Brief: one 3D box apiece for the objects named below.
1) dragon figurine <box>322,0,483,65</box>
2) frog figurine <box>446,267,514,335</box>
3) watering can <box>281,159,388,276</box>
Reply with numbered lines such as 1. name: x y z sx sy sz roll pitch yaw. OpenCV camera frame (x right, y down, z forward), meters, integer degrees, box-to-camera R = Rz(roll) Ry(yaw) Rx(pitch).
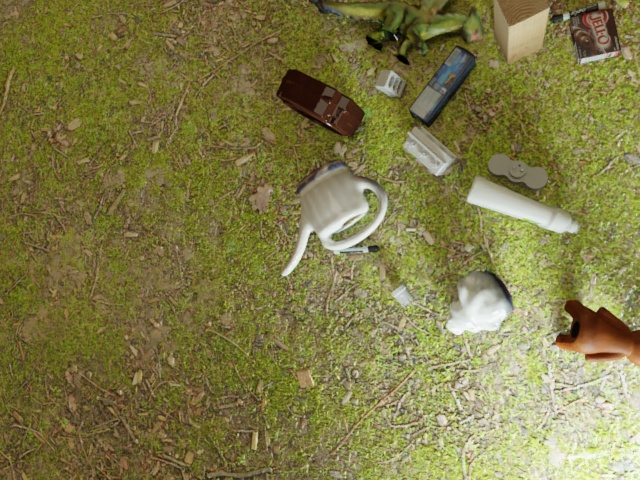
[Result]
1. dragon figurine: 0.230 -0.605 1.328 0.412 0.121 0.243 34 90 9
2. frog figurine: 0.356 0.151 1.188 0.159 0.123 0.137 -32 94 1
3. watering can: 0.004 -0.068 1.342 0.345 0.103 0.227 -30 74 13
